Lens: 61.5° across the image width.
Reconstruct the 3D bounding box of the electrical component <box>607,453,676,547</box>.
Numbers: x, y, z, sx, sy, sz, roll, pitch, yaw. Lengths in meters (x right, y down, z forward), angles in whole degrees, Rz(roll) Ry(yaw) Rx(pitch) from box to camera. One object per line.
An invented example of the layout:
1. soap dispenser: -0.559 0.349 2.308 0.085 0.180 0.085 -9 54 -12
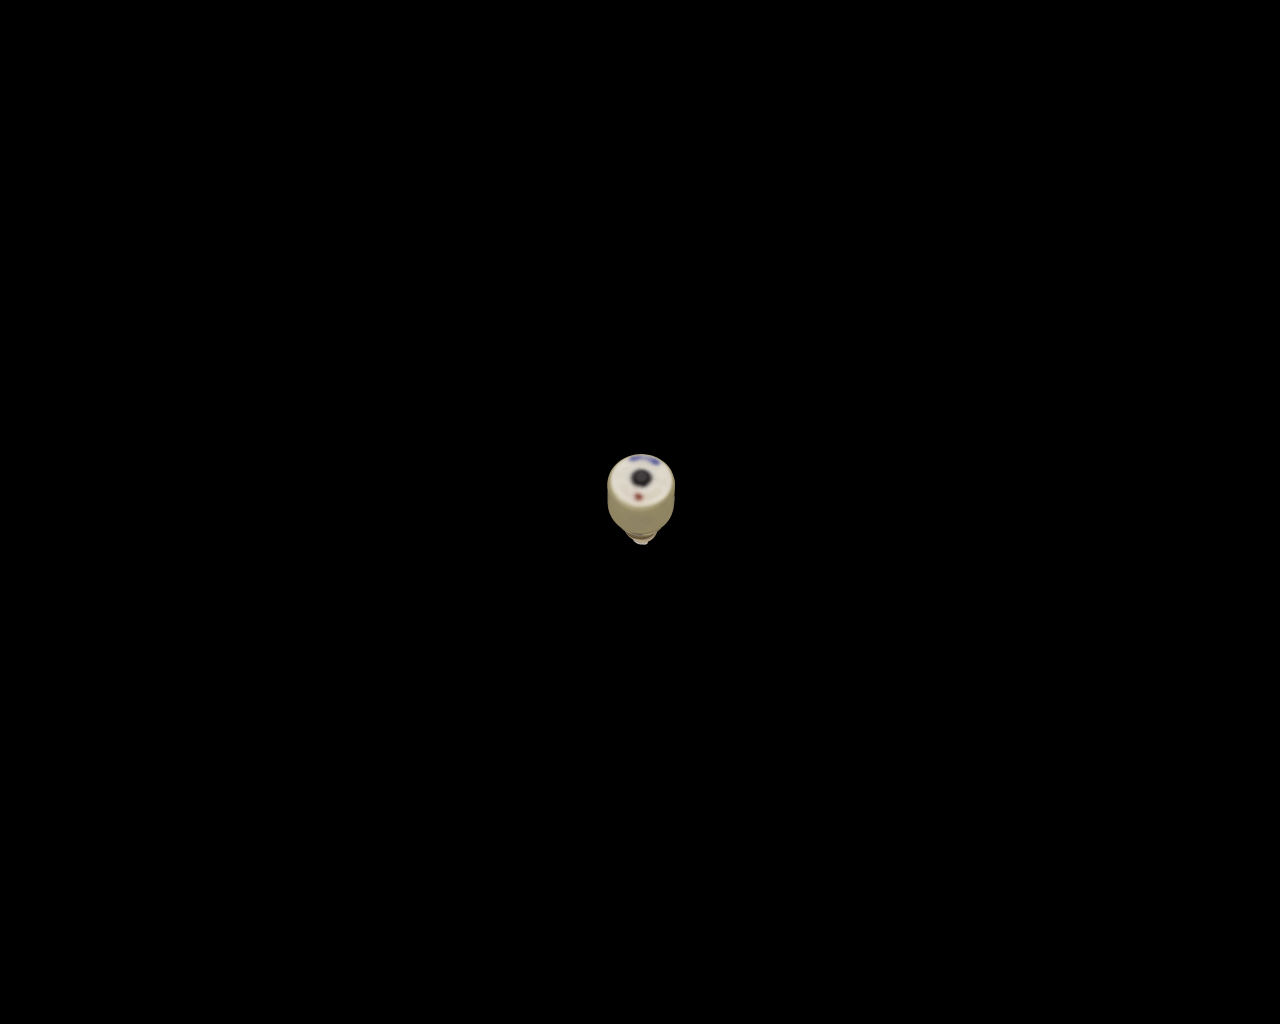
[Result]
1. electrical component: 0.001 -0.003 0.650 0.040 0.040 0.078 0 -30 0
